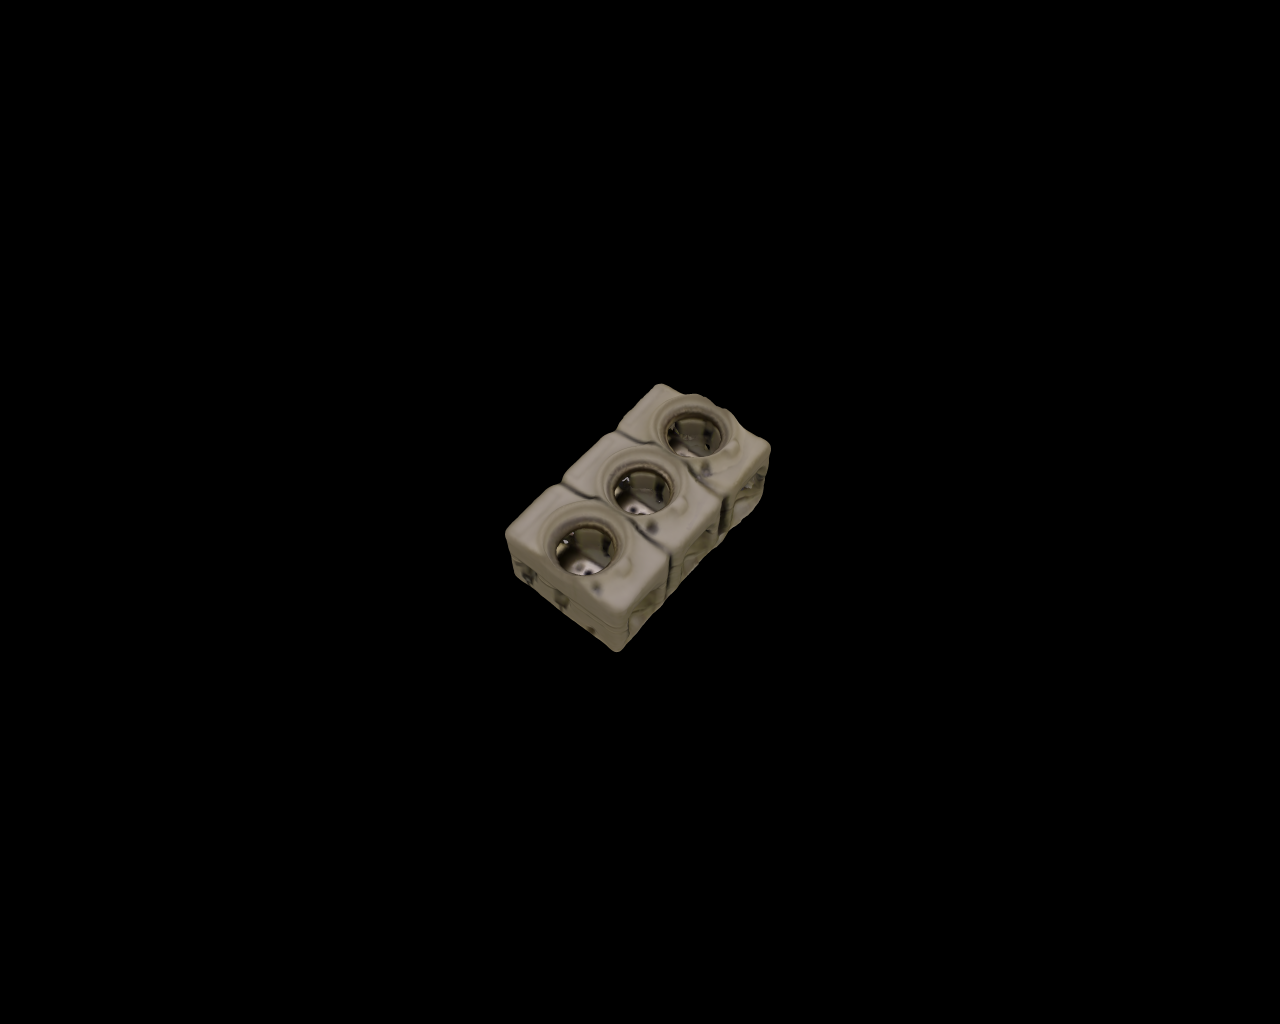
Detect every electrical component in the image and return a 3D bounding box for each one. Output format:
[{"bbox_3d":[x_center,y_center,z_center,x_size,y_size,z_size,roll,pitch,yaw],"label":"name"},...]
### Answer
[{"bbox_3d":[0.001,-0.003,0.650,0.089,0.150,0.061,33,-28,20],"label":"electrical component"}]
